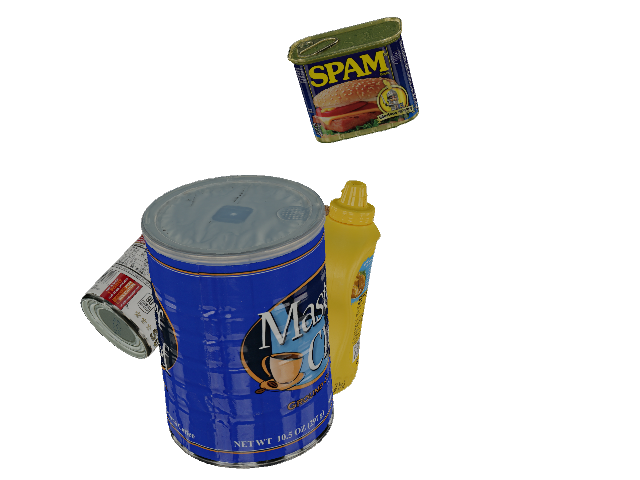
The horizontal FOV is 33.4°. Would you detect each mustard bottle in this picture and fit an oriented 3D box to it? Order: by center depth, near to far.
[{"bbox_3d":[0.018,0.038,0.978,0.058,0.192,0.096,13,20,11],"label":"mustard bottle"}]

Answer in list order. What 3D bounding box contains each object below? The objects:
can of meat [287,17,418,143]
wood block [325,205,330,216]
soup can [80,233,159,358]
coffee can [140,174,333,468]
[{"bbox_3d":[0.031,-0.140,0.944,0.102,0.084,0.057,-12,28,10],"label":"can of meat"},{"bbox_3d":[-0.026,0.058,1.454,0.090,0.206,0.090,11,21,11],"label":"wood block"},{"bbox_3d":[-0.125,0.031,0.813,0.069,0.068,0.102,0,43,51],"label":"soup can"},{"bbox_3d":[-0.045,0.046,0.624,0.103,0.140,0.103,-2,27,1],"label":"coffee can"}]
